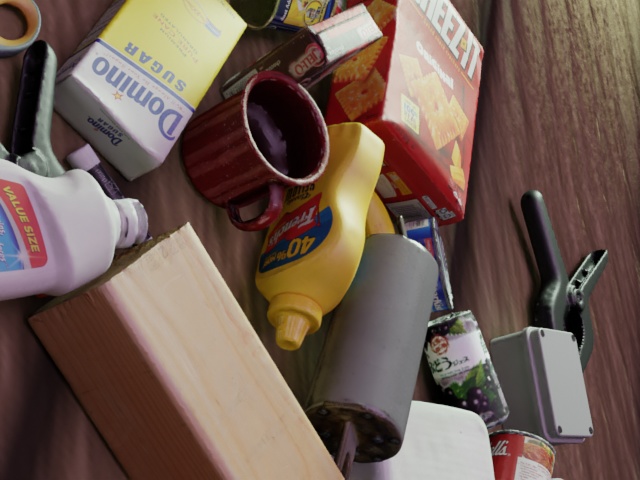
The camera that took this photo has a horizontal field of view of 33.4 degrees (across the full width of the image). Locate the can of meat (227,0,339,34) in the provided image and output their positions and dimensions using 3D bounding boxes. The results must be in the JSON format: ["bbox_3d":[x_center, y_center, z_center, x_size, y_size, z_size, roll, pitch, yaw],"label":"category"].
[{"bbox_3d":[-0.024,-0.229,0.924,0.083,0.058,0.102,-1,116,-51],"label":"can of meat"}]

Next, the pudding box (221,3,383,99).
[{"bbox_3d":[-0.015,-0.145,0.879,0.089,0.114,0.039,-35,96,-50],"label":"pudding box"}]

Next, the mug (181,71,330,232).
[{"bbox_3d":[-0.052,-0.062,0.824,0.093,0.082,0.117,14,63,-44],"label":"mug"}]

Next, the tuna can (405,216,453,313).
[{"bbox_3d":[0.096,0.024,0.963,0.086,0.034,0.086,-11,90,-81],"label":"tuna can"}]

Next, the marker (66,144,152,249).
[{"bbox_3d":[-0.137,-0.013,0.756,0.121,0.020,0.020,57,41,-14],"label":"marker"}]

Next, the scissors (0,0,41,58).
[{"bbox_3d":[-0.235,-0.112,0.691,0.096,0.016,0.201,28,54,-38],"label":"scissors"}]

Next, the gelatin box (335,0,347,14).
[{"bbox_3d":[0.008,-0.248,1.019,0.073,0.030,0.089,48,43,-21],"label":"gelatin box"}]

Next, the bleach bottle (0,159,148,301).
[{"bbox_3d":[-0.214,-0.013,0.599,0.250,0.068,0.102,-4,81,-40],"label":"bleach bottle"}]

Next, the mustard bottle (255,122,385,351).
[{"bbox_3d":[-0.006,0.001,0.837,0.058,0.096,0.191,38,48,-32],"label":"mustard bottle"}]

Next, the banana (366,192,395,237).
[{"bbox_3d":[0.042,0.031,0.928,0.069,0.037,0.198,6,68,-37],"label":"banana"}]

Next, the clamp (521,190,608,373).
[{"bbox_3d":[0.274,0.066,1.172,0.164,0.036,0.210,25,58,-41],"label":"clamp"}]

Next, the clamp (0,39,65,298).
[{"bbox_3d":[-0.192,-0.051,0.691,0.120,0.039,0.171,-34,108,-46],"label":"clamp"}]

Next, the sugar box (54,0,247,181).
[{"bbox_3d":[-0.126,-0.138,0.804,0.093,0.048,0.176,46,43,-25],"label":"sugar box"}]

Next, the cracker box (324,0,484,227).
[{"bbox_3d":[0.085,-0.141,0.998,0.164,0.072,0.213,45,46,-43],"label":"cracker box"}]

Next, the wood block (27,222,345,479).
[{"bbox_3d":[-0.086,0.106,0.703,0.090,0.091,0.206,-42,106,-48],"label":"wood block"}]

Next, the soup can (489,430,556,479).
[{"bbox_3d":[0.171,0.232,0.956,0.068,0.069,0.102,43,46,-28],"label":"soup can"}]
